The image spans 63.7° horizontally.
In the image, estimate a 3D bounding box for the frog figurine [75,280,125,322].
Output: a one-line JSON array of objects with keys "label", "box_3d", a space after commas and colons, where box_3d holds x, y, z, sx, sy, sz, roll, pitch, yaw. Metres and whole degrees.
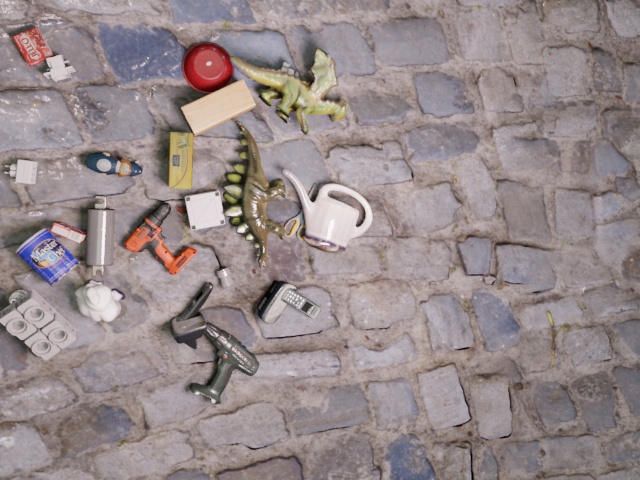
[{"label": "frog figurine", "box_3d": [-0.649, 0.184, 1.502, 0.123, 0.136, 0.160, -42, 13, -6]}]

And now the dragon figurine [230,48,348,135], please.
[{"label": "dragon figurine", "box_3d": [-0.059, -0.489, 1.598, 0.404, 0.243, 0.124, 43, -1, -35]}]

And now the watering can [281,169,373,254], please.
[{"label": "watering can", "box_3d": [0.005, -0.084, 1.673, 0.346, 0.225, 0.104, 20, -2, -17]}]
